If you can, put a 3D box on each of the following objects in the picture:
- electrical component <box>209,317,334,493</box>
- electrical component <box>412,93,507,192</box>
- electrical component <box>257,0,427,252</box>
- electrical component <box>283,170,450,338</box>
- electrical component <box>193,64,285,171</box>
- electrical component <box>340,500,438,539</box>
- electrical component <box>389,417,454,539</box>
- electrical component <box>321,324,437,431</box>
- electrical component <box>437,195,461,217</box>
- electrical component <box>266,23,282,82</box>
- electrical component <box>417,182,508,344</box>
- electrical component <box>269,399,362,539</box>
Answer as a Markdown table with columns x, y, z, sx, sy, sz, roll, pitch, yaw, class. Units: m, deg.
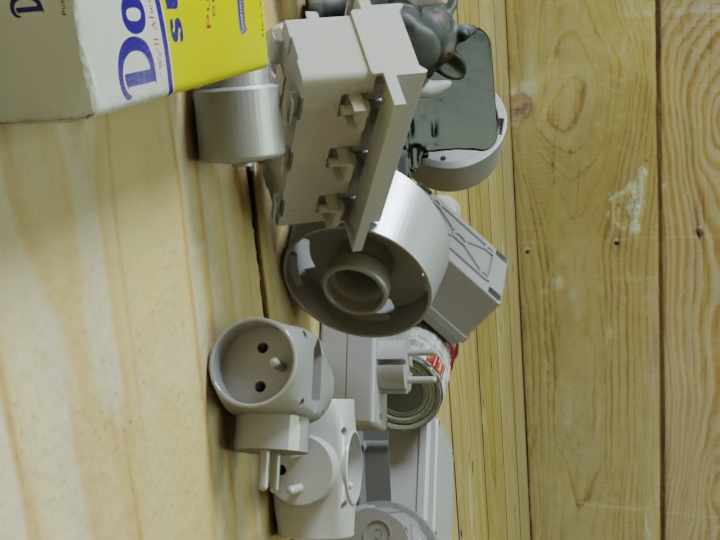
| x | y | z | sx | sy | sz | roll | pitch | yaw | class |
| --- | --- | --- | --- | --- | --- | --- | --- | --- | --- |
| -0.043 | 0.070 | 0.533 | 0.077 | 0.043 | 0.079 | 51 | 40 | -71 | electrical component |
| 0.086 | -0.126 | 1.032 | 0.060 | 0.108 | 0.108 | 79 | 14 | -62 | electrical component |
| -0.014 | -0.073 | 0.547 | 0.121 | 0.063 | 0.078 | 107 | -29 | -57 | electrical component |
| 0.003 | -0.010 | 0.643 | 0.064 | 0.099 | 0.099 | -71 | 157 | -44 | electrical component |
| -0.057 | -0.083 | 0.495 | 0.040 | 0.040 | 0.078 | -47 | 134 | -73 | electrical component |
| 0.009 | 0.187 | 0.680 | 0.051 | 0.080 | 0.080 | 33 | 56 | -69 | electrical component |
| 0.042 | 0.185 | 0.890 | 0.108 | 0.056 | 0.108 | 65 | 26 | -62 | electrical component |
| 0.014 | 0.065 | 0.728 | 0.047 | 0.076 | 0.083 | 49 | 41 | -71 | electrical component |
| 0.086 | -0.027 | 1.157 | 0.077 | 0.043 | 0.079 | -76 | 159 | -52 | electrical component |
| -0.033 | -0.117 | 0.606 | 0.062 | 0.043 | 0.043 | -48 | 135 | -74 | electrical component |
| 0.064 | -0.008 | 0.891 | 0.109 | 0.056 | 0.108 | 41 | 22 | -5 | electrical component |
| -0.028 | 0.110 | 0.595 | 0.079 | 0.044 | 0.077 | 33 | 56 | -76 | electrical component |
